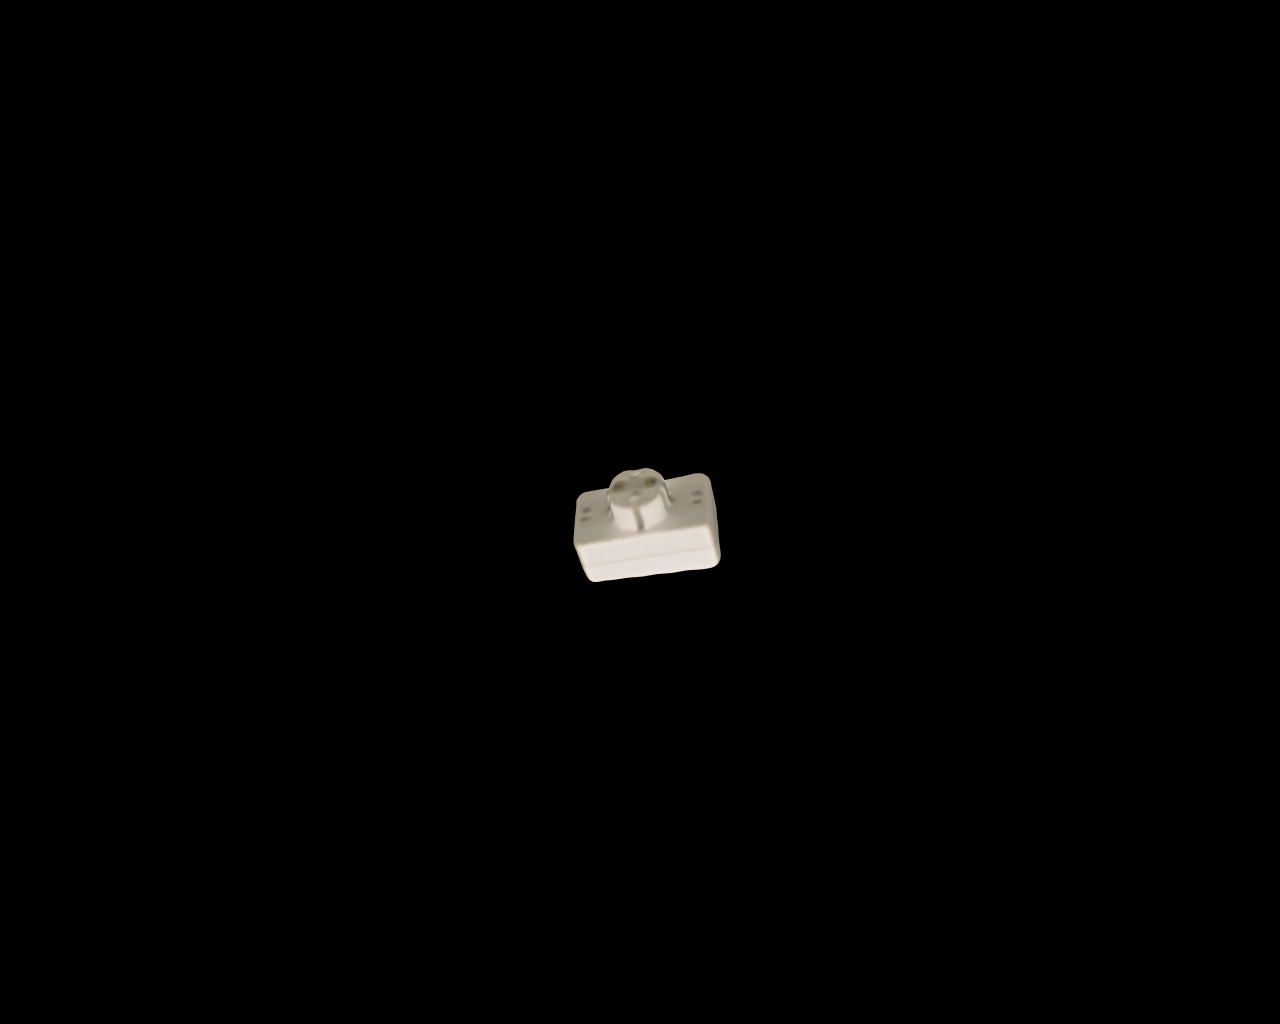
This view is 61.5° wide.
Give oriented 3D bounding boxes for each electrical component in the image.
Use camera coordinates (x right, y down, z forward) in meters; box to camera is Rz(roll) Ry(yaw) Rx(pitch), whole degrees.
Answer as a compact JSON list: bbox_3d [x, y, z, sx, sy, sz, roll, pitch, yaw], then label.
[{"bbox_3d":[0.001,-0.003,0.650,0.083,0.047,0.075,-9,-46,9],"label":"electrical component"}]
